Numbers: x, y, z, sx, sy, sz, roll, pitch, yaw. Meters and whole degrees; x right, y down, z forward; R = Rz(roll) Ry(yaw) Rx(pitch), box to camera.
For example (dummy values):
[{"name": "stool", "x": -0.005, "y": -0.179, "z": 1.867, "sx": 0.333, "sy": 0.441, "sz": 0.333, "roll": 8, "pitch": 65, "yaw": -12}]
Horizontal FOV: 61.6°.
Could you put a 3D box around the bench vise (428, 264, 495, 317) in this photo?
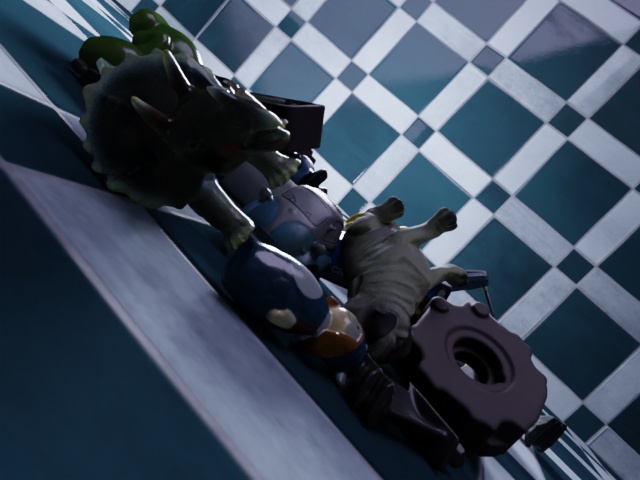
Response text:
[{"name": "bench vise", "x": 0.181, "y": 0.071, "z": 0.885, "sx": 0.223, "sy": 0.241, "sz": 0.129, "roll": 129, "pitch": -43, "yaw": -69}]

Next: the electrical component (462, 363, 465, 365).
[{"name": "electrical component", "x": 0.200, "y": 0.160, "z": 0.837, "sx": 0.075, "sy": 0.048, "sz": 0.119, "roll": 44, "pitch": -29, "yaw": -10}]

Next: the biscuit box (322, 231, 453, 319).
[{"name": "biscuit box", "x": 0.072, "y": 0.044, "z": 0.722, "sx": 0.203, "sy": 0.062, "sz": 0.059, "roll": 23, "pitch": 12, "yaw": 6}]

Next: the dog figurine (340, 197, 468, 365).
[{"name": "dog figurine", "x": 0.048, "y": 0.046, "z": 0.584, "sx": 0.172, "sy": 0.190, "sz": 0.121, "roll": -4, "pitch": -64, "yaw": 50}]

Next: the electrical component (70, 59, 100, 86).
[{"name": "electrical component", "x": -0.256, "y": -0.180, "z": 0.650, "sx": 0.094, "sy": 0.021, "sz": 0.063, "roll": 43, "pitch": 7, "yaw": 1}]

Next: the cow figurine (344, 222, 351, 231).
[{"name": "cow figurine", "x": -0.006, "y": -0.040, "z": 0.979, "sx": 0.194, "sy": 0.085, "sz": 0.127, "roll": 35, "pitch": 10, "yaw": -43}]

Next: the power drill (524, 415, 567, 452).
[{"name": "power drill", "x": 0.386, "y": 0.316, "z": 1.076, "sx": 0.231, "sy": 0.086, "sz": 0.207, "roll": 35, "pitch": 15, "yaw": -45}]

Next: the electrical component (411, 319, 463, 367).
[{"name": "electrical component", "x": 0.143, "y": 0.154, "z": 0.745, "sx": 0.134, "sy": 0.058, "sz": 0.115, "roll": 41, "pitch": 9, "yaw": -17}]

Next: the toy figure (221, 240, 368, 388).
[{"name": "toy figure", "x": -0.011, "y": 0.062, "z": 0.436, "sx": 0.154, "sy": 0.058, "sz": 0.064, "roll": 41, "pitch": 48, "yaw": -25}]

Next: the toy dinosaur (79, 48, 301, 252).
[{"name": "toy dinosaur", "x": -0.130, "y": -0.125, "z": 0.541, "sx": 0.192, "sy": 0.131, "sz": 0.405, "roll": 43, "pitch": 8, "yaw": -32}]

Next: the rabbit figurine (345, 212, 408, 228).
[{"name": "rabbit figurine", "x": 0.104, "y": 0.013, "z": 1.126, "sx": 0.122, "sy": 0.162, "sz": 0.173, "roll": 33, "pitch": -18, "yaw": 32}]

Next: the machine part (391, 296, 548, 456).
[{"name": "machine part", "x": 0.167, "y": 0.145, "z": 0.600, "sx": 0.179, "sy": 0.056, "sz": 0.179, "roll": 16, "pitch": 40, "yaw": -14}]

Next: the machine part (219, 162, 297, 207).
[{"name": "machine part", "x": -0.102, "y": -0.091, "z": 0.767, "sx": 0.243, "sy": 0.079, "sz": 0.079, "roll": 43, "pitch": 7, "yaw": -2}]

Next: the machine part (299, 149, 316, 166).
[{"name": "machine part", "x": -0.122, "y": -0.198, "z": 1.102, "sx": 0.201, "sy": 0.087, "sz": 0.201, "roll": 43, "pitch": -9, "yaw": -31}]

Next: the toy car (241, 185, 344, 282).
[{"name": "toy car", "x": -0.020, "y": -0.008, "z": 0.618, "sx": 0.109, "sy": 0.103, "sz": 0.161, "roll": 46, "pitch": 9, "yaw": 19}]

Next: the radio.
[{"name": "radio", "x": -0.112, "y": -0.196, "z": 0.854, "sx": 0.230, "sy": 0.073, "sz": 0.131, "roll": 19, "pitch": 22, "yaw": 26}]

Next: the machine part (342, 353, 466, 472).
[{"name": "machine part", "x": 0.076, "y": 0.150, "z": 0.464, "sx": 0.138, "sy": 0.039, "sz": 0.084, "roll": 40, "pitch": 12, "yaw": -36}]

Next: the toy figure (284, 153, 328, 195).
[{"name": "toy figure", "x": -0.072, "y": -0.108, "z": 0.849, "sx": 0.180, "sy": 0.082, "sz": 0.089, "roll": 27, "pitch": 20, "yaw": 38}]

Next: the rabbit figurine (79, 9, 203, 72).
[{"name": "rabbit figurine", "x": -0.245, "y": -0.228, "z": 0.740, "sx": 0.159, "sy": 0.121, "sz": 0.170, "roll": 41, "pitch": 28, "yaw": 8}]
